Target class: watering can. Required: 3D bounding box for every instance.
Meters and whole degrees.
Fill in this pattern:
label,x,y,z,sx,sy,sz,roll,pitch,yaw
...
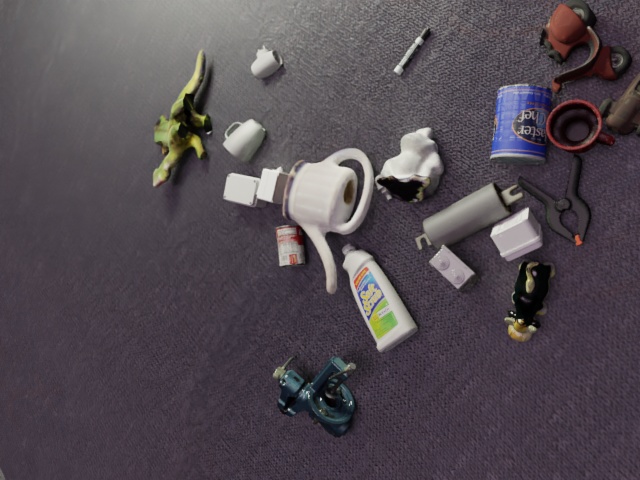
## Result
label,x,y,z,sx,sy,sz,roll,pitch,yaw
watering can,0.004,-0.062,1.233,0.225,0.103,0.350,14,81,32

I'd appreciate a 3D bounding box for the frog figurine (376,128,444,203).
label,x,y,z,sx,sy,sz,roll,pitch,yaw
frog figurine,0.207,-0.168,1.148,0.136,0.121,0.163,-11,45,39

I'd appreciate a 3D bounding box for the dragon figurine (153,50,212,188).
label,x,y,z,sx,sy,sz,roll,pitch,yaw
dragon figurine,-0.438,-0.356,1.556,0.242,0.121,0.414,-2,77,40
